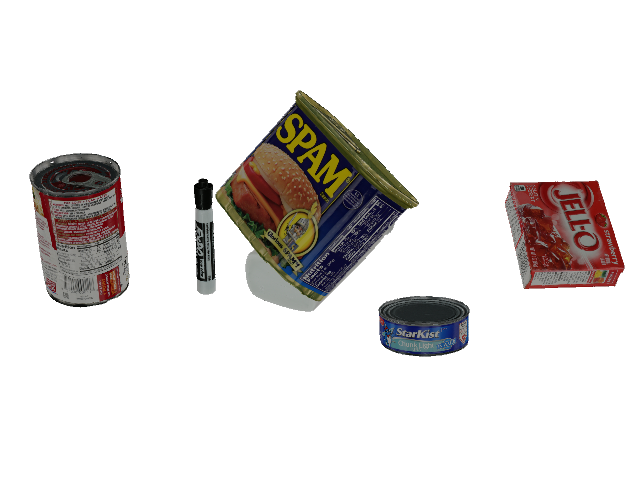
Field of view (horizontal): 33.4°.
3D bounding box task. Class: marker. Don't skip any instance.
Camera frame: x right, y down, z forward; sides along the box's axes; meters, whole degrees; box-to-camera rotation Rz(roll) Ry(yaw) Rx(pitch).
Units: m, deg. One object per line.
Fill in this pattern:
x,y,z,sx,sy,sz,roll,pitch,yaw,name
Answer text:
-0.114,-0.004,1.051,0.020,0.121,0.020,1,26,-1,marker

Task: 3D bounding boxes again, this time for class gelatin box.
0.189,-0.006,0.833,0.073,0.089,0.030,-1,-37,-5,gelatin box

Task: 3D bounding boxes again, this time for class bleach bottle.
0.017,-0.006,1.330,0.103,0.068,0.250,16,36,26,bleach bottle

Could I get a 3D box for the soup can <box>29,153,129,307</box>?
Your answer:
-0.185,-0.008,0.831,0.068,0.102,0.068,0,30,0,soup can

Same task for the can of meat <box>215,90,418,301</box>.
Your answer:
-0.005,-0.026,0.642,0.057,0.084,0.102,29,16,-50,can of meat

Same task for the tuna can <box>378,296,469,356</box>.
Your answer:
0.098,0.081,1.013,0.086,0.034,0.086,-2,14,0,tuna can
